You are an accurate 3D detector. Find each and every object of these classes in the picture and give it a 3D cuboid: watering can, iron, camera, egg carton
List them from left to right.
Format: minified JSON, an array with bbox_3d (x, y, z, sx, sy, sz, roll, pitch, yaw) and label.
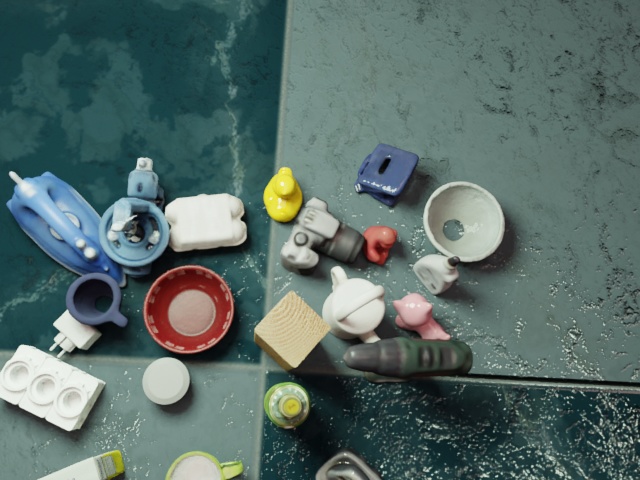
[{"bbox_3d":[-0.449,-0.019,1.023,0.258,0.141,0.119,43,75,4],"label":"iron"},{"bbox_3d":[-0.218,-0.033,1.096,0.150,0.069,0.107,-7,77,-9],"label":"egg carton"},{"bbox_3d":[0.010,0.004,1.101,0.137,0.100,0.143,26,74,-1],"label":"camera"},{"bbox_3d":[0.071,0.127,1.030,0.173,0.194,0.101,41,75,4],"label":"watering can"}]

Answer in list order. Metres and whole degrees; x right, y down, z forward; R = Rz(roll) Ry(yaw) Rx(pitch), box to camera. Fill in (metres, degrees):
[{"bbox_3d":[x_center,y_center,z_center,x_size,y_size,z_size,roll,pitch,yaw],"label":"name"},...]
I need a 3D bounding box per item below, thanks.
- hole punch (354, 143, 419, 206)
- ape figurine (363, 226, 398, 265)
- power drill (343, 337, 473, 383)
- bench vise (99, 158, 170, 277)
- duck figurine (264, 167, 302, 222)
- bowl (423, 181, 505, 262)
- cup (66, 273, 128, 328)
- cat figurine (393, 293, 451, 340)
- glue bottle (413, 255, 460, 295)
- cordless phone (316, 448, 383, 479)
[{"bbox_3d":[0.133,-0.137,1.158,0.101,0.091,0.109,30,74,1],"label":"hole punch"},{"bbox_3d":[0.122,0.001,1.122,0.078,0.092,0.076,-30,82,-14],"label":"ape figurine"},{"bbox_3d":[0.139,0.212,1.011,0.230,0.208,0.075,0,76,-8],"label":"power drill"},{"bbox_3d":[-0.336,-0.052,1.006,0.121,0.219,0.207,-13,78,-10],"label":"bench vise"},{"bbox_3d":[-0.070,-0.092,1.122,0.077,0.086,0.104,4,75,-6],"label":"duck figurine"},{"bbox_3d":[0.281,-0.030,1.160,0.167,0.074,0.167,2,76,-7],"label":"bowl"},{"bbox_3d":[-0.382,0.119,1.022,0.117,0.095,0.092,37,74,3],"label":"cup"},{"bbox_3d":[0.193,0.149,1.081,0.128,0.117,0.067,43,75,4],"label":"cat figurine"},{"bbox_3d":[0.230,0.056,1.081,0.037,0.173,0.078,-34,82,-14],"label":"glue bottle"},{"bbox_3d":[0.073,0.425,0.961,0.147,0.185,0.094,41,75,4],"label":"cordless phone"}]
